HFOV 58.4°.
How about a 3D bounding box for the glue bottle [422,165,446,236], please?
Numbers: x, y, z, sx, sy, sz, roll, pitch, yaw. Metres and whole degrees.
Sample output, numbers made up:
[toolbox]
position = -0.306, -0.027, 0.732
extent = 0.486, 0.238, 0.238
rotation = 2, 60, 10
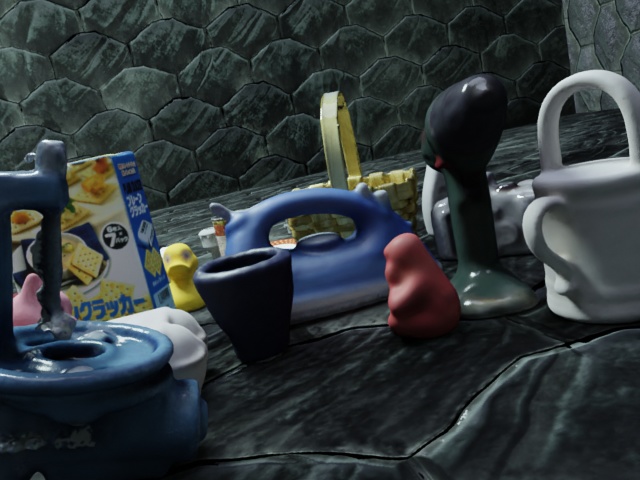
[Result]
[glue bottle]
position = 0.186, -0.096, 0.871
extent = 0.078, 0.173, 0.037
rotation = -15, 11, -14

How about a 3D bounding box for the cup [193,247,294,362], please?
[cup]
position = -0.070, 0.062, 0.543
extent = 0.092, 0.095, 0.117
rotation = -19, 13, -33

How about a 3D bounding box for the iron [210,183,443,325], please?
[iron]
position = 0.006, 0.002, 0.643
extent = 0.258, 0.141, 0.118
rotation = -14, 11, -8

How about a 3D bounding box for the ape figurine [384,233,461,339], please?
[ape figurine]
position = 0.081, 0.038, 0.504
extent = 0.075, 0.092, 0.078
rotation = -4, 13, 37

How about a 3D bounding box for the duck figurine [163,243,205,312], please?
[duck figurine]
position = -0.186, 0.046, 0.783
extent = 0.077, 0.086, 0.104
rotation = -13, 11, -5

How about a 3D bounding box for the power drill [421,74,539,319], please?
[power drill]
position = 0.143, -0.041, 0.531
extent = 0.075, 0.208, 0.229
rotation = -11, 11, 4

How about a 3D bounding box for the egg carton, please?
[egg carton]
position = -0.168, 0.108, 0.480
extent = 0.150, 0.069, 0.107
rotation = -14, 11, -10

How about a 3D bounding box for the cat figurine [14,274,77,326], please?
[cat figurine]
position = -0.276, 0.093, 0.546
extent = 0.067, 0.118, 0.128
rotation = -11, 11, 7

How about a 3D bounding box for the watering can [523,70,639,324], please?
[watering can]
position = 0.232, -0.041, 0.474
extent = 0.100, 0.194, 0.173
rotation = -3, 14, 40

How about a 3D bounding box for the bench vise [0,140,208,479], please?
[bench vise]
position = -0.186, 0.062, 0.330
extent = 0.208, 0.220, 0.121
rotation = -19, 13, -31

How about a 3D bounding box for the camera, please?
[camera]
position = 0.227, -0.042, 0.738
extent = 0.142, 0.101, 0.137
rotation = -6, 12, 29
